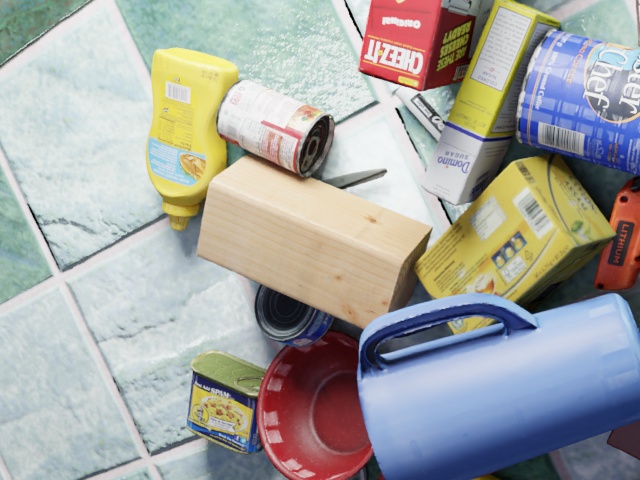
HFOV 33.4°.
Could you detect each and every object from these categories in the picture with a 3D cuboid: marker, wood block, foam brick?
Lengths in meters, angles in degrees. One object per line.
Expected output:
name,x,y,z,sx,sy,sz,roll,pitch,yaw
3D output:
marker,0.118,-0.101,1.017,0.121,0.020,0.020,50,121,7
wood block,-0.007,0.001,1.056,0.206,0.090,0.090,23,121,15
foam brick,0.311,0.174,0.971,0.078,0.051,0.053,28,114,19

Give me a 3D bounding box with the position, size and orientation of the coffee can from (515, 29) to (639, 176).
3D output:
coffee can,0.248,-0.111,0.894,0.140,0.102,0.103,19,112,23

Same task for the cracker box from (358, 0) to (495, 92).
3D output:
cracker box,0.112,-0.244,0.895,0.072,0.163,0.214,21,113,24

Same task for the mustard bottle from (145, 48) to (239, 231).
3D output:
mustard bottle,-0.141,-0.101,1.136,0.096,0.058,0.192,20,113,27

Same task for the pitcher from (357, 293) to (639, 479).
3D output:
pitcher,0.158,0.123,0.921,0.243,0.149,0.145,-20,66,13

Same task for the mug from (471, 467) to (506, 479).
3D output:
mug,0.144,0.183,1.038,0.117,0.093,0.081,-24,86,4

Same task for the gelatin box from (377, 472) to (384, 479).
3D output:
gelatin box,0.099,0.280,1.130,0.089,0.030,0.073,29,116,19

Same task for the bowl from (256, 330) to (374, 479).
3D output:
bowl,0.013,0.177,1.113,0.162,0.055,0.162,-10,72,32

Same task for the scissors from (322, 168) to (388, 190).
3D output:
scissors,-0.019,-0.031,1.114,0.202,0.016,0.096,4,107,28

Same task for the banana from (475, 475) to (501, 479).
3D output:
banana,0.222,0.258,1.052,0.198,0.037,0.069,-2,102,29

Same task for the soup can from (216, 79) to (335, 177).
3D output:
soup can,-0.045,-0.114,1.075,0.102,0.068,0.068,25,115,21

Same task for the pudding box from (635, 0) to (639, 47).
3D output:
pudding box,0.315,-0.206,0.868,0.114,0.039,0.090,-1,103,27

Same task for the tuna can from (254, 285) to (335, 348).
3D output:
tuna can,-0.027,0.067,1.115,0.086,0.033,0.086,-12,69,32

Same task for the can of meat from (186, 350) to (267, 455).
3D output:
can of meat,-0.099,0.183,1.196,0.102,0.057,0.084,19,115,23

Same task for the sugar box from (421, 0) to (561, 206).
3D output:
sugar box,0.150,-0.120,0.938,0.048,0.093,0.176,30,108,20

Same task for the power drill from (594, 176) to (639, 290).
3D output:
power drill,0.337,0.032,0.915,0.188,0.057,0.184,17,111,22
